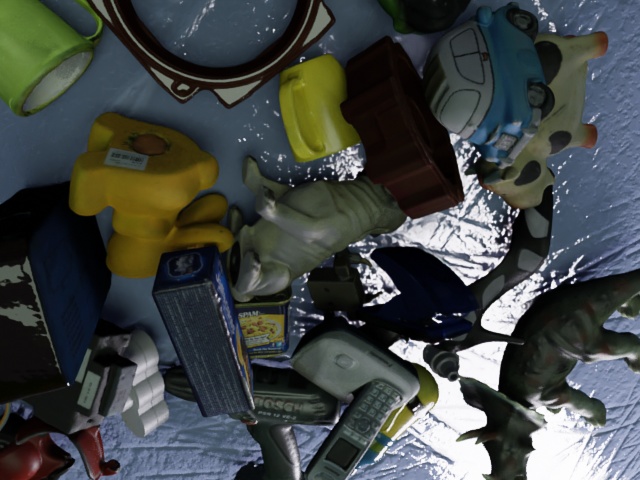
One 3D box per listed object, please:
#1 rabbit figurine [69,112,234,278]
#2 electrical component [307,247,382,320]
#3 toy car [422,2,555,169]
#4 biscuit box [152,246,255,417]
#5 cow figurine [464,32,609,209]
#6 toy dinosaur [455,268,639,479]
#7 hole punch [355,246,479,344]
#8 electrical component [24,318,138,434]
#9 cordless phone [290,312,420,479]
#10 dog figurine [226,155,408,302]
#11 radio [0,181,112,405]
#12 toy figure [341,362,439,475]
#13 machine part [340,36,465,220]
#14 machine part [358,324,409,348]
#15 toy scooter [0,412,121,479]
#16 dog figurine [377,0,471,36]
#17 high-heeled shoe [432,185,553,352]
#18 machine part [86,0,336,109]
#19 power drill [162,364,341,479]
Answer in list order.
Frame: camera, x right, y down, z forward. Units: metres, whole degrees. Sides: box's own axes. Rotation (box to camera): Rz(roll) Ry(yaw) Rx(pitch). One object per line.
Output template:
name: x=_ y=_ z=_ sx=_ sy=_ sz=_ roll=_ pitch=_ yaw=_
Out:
rabbit figurine: x=-0.175 y=-0.030 z=0.569 sx=0.162 sy=0.122 sz=0.173 roll=5 pitch=127 yaw=-23
electrical component: x=0.030 y=0.058 z=0.663 sx=0.078 sy=0.045 sz=0.102 roll=-4 pitch=128 yaw=26
toy car: x=0.152 y=-0.152 z=0.524 sx=0.103 sy=0.161 sz=0.109 roll=4 pitch=153 yaw=-10
biscuit box: x=-0.119 y=0.103 z=0.578 sx=0.063 sy=0.059 sz=0.202 roll=-9 pitch=127 yaw=-1
cow figurine: x=0.235 y=-0.127 z=0.601 sx=0.127 sy=0.085 sz=0.194 roll=-4 pitch=111 yaw=-7
toy dinosaur: x=0.322 y=0.144 z=0.727 sx=0.192 sy=0.131 sz=0.404 roll=20 pitch=103 yaw=-19
hole punch: x=0.118 y=0.061 z=0.628 sx=0.142 sy=0.116 sz=0.092 roll=4 pitch=101 yaw=-51
electrical component: x=-0.273 y=0.143 z=0.597 sx=0.134 sy=0.058 sz=0.114 roll=20 pitch=94 yaw=18
cordless phone: x=0.014 y=0.192 z=0.632 sx=0.146 sy=0.089 sz=0.184 roll=36 pitch=84 yaw=-18
dog figurine: x=0.000 y=-0.001 z=0.605 sx=0.190 sy=0.121 sz=0.172 roll=7 pitch=130 yaw=-25
radio: x=-0.259 y=0.032 z=0.501 sx=0.073 sy=0.230 sz=0.131 roll=-11 pitch=112 yaw=-10
toy figure: x=0.086 y=0.242 z=0.741 sx=0.089 sy=0.082 sz=0.180 roll=32 pitch=98 yaw=-42
machine part: x=0.084 y=-0.107 z=0.533 sx=0.056 sy=0.179 sz=0.179 roll=-23 pitch=118 yaw=26
machine part: x=0.055 y=0.149 z=0.718 sx=0.139 sy=0.039 sz=0.084 roll=-42 pitch=106 yaw=11
toy scooter: x=-0.328 y=0.260 z=0.670 sx=0.184 sy=0.075 sz=0.135 roll=-29 pitch=106 yaw=0
dog figurine: x=0.047 y=-0.305 z=0.479 sx=0.219 sy=0.108 sz=0.191 roll=17 pitch=113 yaw=-12
high-heeled shoe: x=0.209 y=0.028 z=0.691 sx=0.145 sy=0.086 sz=0.248 roll=11 pitch=95 yaw=17
machine part: x=-0.097 y=-0.239 z=0.489 sx=0.201 sy=0.087 sz=0.201 roll=-37 pitch=114 yaw=7
power drill: x=-0.089 y=0.255 z=0.719 sx=0.232 sy=0.086 sz=0.207 roll=0 pitch=107 yaw=0
